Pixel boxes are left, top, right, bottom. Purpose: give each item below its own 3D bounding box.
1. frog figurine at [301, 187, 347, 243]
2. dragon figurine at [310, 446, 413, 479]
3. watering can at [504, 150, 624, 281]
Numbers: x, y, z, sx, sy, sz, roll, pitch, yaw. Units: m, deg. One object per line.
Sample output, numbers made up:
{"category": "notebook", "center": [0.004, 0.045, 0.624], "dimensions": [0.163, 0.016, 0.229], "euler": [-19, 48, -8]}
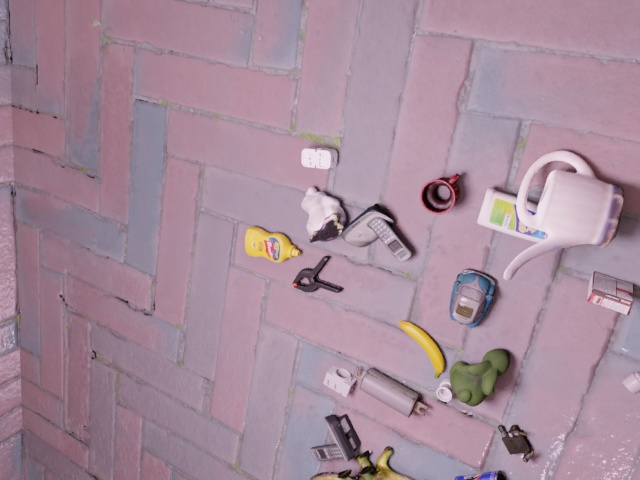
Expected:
{"category": "frog figurine", "center": [0.005, -0.078, 1.547], "dimensions": [0.134, 0.122, 0.163], "euler": [-63, 36, 35]}
{"category": "dragon figurine", "center": [0.179, 0.810, 1.657], "dimensions": [0.405, 0.124, 0.242], "euler": [-30, 96, 32]}
{"category": "watering can", "center": [0.558, -0.042, 1.179], "dimensions": [0.225, 0.102, 0.351], "euler": [18, 76, 16]}
